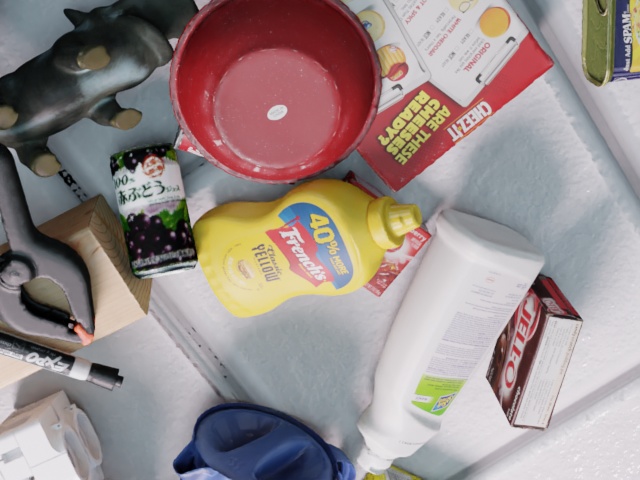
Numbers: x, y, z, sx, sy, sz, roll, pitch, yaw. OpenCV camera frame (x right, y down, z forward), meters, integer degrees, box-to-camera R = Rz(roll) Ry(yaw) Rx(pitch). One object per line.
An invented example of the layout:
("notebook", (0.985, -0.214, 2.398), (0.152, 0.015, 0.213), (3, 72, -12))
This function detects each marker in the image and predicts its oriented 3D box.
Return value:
("marker", (-0.214, 0.094, 0.847), (0.121, 0.020, 0.020), (21, 108, -12))

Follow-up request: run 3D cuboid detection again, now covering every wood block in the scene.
("wood block", (-0.254, 0.056, 0.889), (0.206, 0.090, 0.091), (-27, 110, 5))

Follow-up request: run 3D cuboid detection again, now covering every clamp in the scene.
("clamp", (-0.226, 0.009, 0.803), (0.171, 0.039, 0.120), (38, 108, -24))

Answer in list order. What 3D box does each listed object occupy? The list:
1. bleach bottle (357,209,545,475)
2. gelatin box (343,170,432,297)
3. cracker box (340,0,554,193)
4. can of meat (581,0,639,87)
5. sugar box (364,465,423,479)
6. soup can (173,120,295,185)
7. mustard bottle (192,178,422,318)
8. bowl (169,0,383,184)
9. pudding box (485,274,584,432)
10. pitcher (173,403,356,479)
("bleach bottle", (0.095, 0.100, 0.938), (0.102, 0.068, 0.251), (14, 112, -35))
("gelatin box", (0.039, -0.005, 0.920), (0.089, 0.030, 0.073), (35, 104, -16))
("cracker box", (0.051, -0.171, 0.831), (0.164, 0.072, 0.213), (-39, 113, 11))
("can of meat", (0.260, -0.179, 0.857), (0.084, 0.057, 0.102), (-7, 112, -4))
("sugar box", (0.049, 0.304, 1.028), (0.093, 0.048, 0.176), (27, 105, -14))
("soup can", (-0.060, -0.091, 0.860), (0.102, 0.068, 0.068), (17, 108, -11))
("mustard bottle", (-0.006, 0.001, 0.863), (0.192, 0.058, 0.096), (-14, 108, 30))
("bowl", (-0.032, -0.105, 0.784), (0.162, 0.055, 0.162), (-1, 117, -2))
("pudding box", (0.186, 0.097, 0.937), (0.039, 0.090, 0.113), (8, 110, -8))
("pitcher", (-0.074, 0.281, 0.975), (0.149, 0.145, 0.243), (23, 112, 6))
